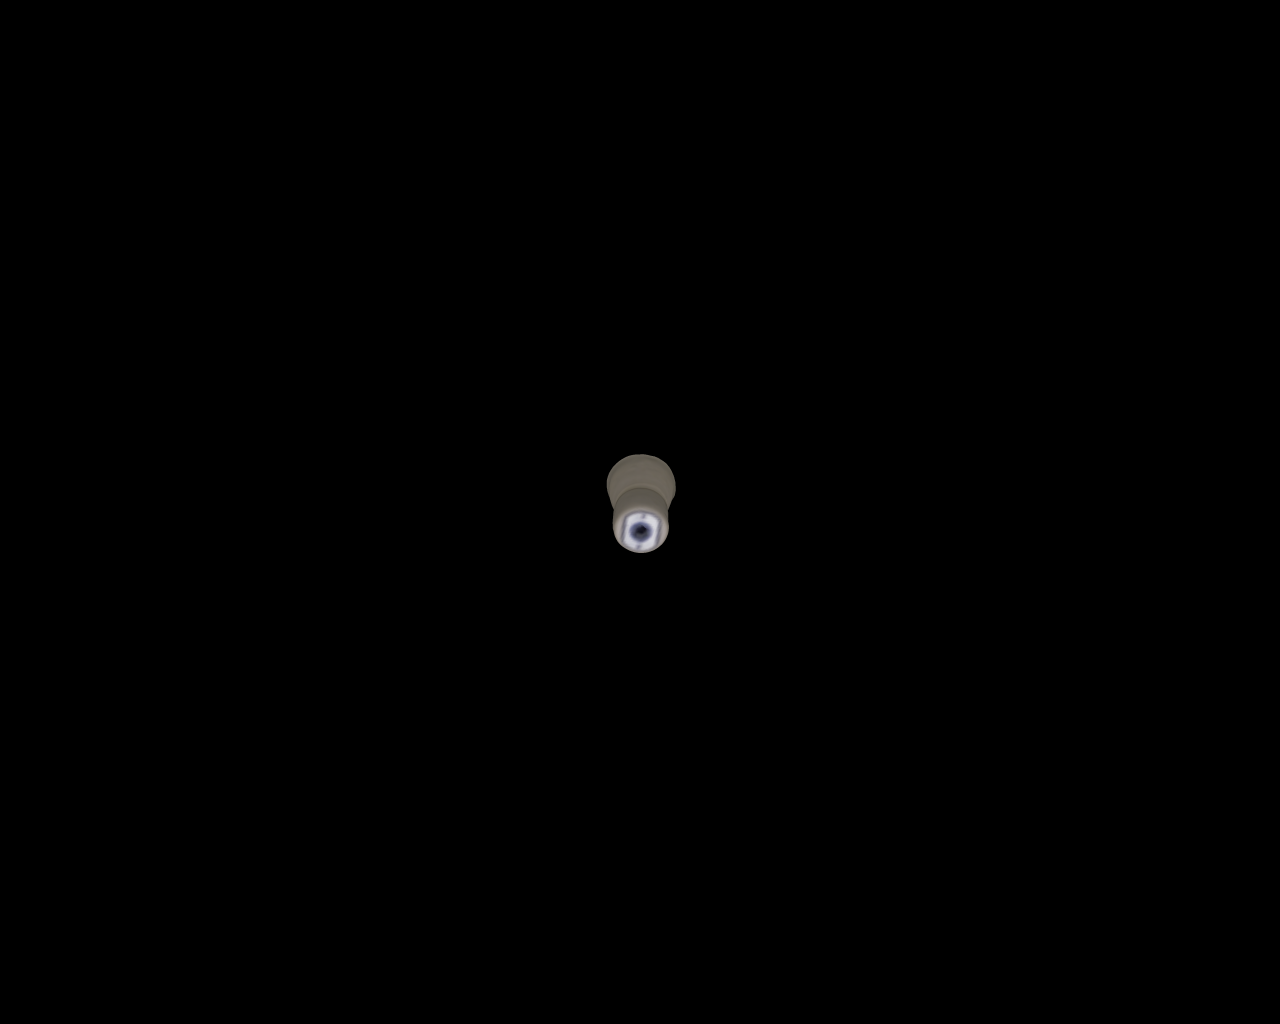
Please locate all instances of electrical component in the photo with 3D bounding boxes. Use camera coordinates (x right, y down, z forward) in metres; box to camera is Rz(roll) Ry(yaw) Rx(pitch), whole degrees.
[{"bbox_3d":[0.001,-0.003,0.650,0.044,0.044,0.065,0,28,0],"label":"electrical component"}]
